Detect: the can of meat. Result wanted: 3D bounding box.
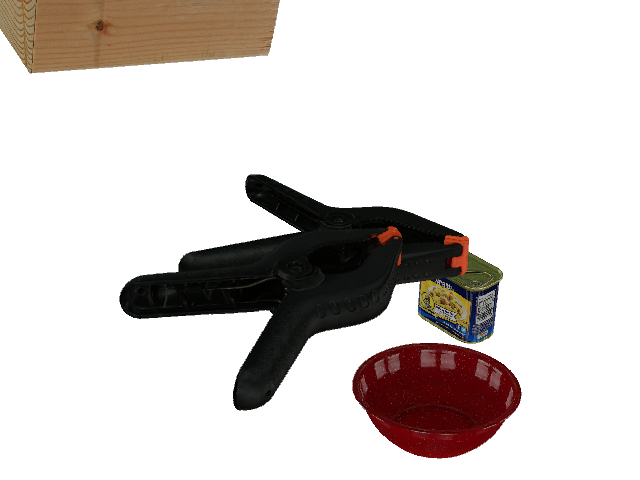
[{"bbox_3d":[0.162,0.063,1.258,0.057,0.084,0.102,-23,39,-34],"label":"can of meat"}]

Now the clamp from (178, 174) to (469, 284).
[{"bbox_3d":[0.010,-0.006,0.833,0.210,0.036,0.164,4,29,8],"label":"clamp"}]

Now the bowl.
[{"bbox_3d":[0.111,0.162,1.035,0.162,0.055,0.162,-1,25,0],"label":"bowl"}]

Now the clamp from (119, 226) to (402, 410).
[{"bbox_3d":[-0.013,0.036,0.599,0.171,0.039,0.120,-19,43,-26],"label":"clamp"}]

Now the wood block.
[{"bbox_3d":[-0.142,-0.200,0.854,0.205,0.091,0.090,-10,42,-31],"label":"wood block"}]
